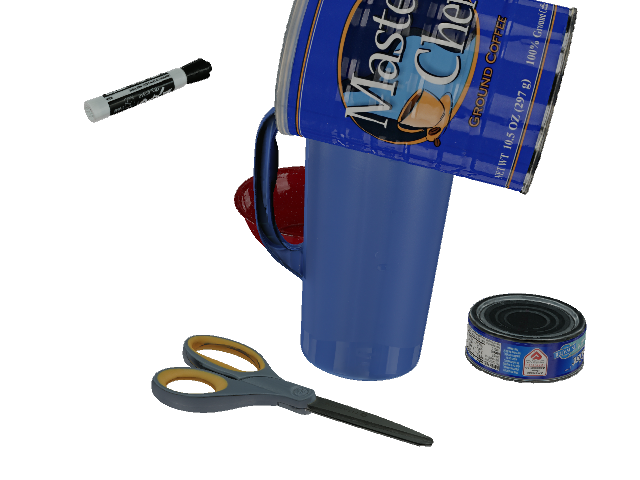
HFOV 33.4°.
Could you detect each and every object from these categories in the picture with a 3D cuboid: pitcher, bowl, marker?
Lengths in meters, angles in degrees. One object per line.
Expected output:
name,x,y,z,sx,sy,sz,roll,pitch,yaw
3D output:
pitcher,0.034,-0.009,0.916,0.149,0.243,0.144,22,26,40
bowl,-0.009,-0.020,1.110,0.162,0.055,0.162,2,30,-2
marker,-0.146,-0.131,0.919,0.120,0.020,0.020,-27,14,-28

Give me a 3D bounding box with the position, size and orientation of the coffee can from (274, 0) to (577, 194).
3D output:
coffee can,0.056,-0.091,0.580,0.140,0.103,0.102,15,2,7

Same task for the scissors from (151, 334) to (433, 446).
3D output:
scissors,-0.032,0.111,0.720,0.202,0.016,0.096,23,30,37

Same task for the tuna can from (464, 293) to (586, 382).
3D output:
tuna can,0.149,0.069,0.775,0.086,0.034,0.086,0,20,0
